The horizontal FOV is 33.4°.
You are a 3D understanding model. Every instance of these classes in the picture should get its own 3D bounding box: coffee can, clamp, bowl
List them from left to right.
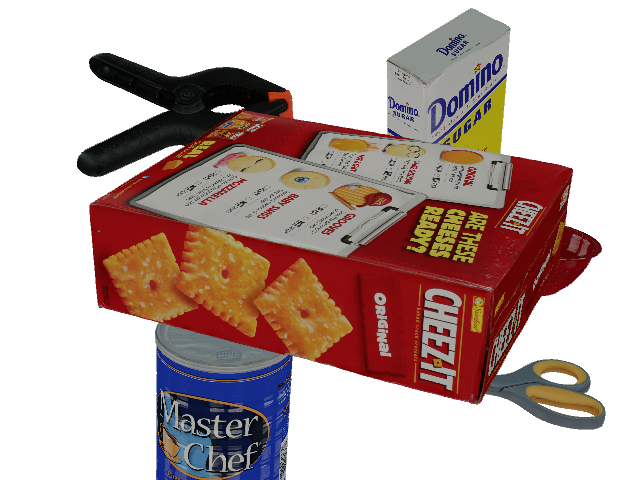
[{"bbox_3d":[-0.110,-0.110,0.846,0.171,0.120,0.039,-8,-29,-8],"label":"clamp"},{"bbox_3d":[-0.074,0.130,0.807,0.103,0.140,0.103,3,23,-1],"label":"coffee can"},{"bbox_3d":[0.211,0.018,1.130,0.162,0.055,0.162,6,17,-2],"label":"bowl"}]

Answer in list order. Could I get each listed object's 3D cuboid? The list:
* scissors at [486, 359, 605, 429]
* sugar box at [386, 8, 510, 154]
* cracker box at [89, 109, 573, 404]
[{"bbox_3d":[0.157,0.120,0.958,0.202,0.016,0.096,17,29,16],"label":"scissors"},{"bbox_3d":[0.096,-0.077,0.815,0.093,0.176,0.048,-35,54,-27],"label":"sugar box"},{"bbox_3d":[0.011,-0.001,0.579,0.214,0.072,0.164,13,28,22],"label":"cracker box"}]
